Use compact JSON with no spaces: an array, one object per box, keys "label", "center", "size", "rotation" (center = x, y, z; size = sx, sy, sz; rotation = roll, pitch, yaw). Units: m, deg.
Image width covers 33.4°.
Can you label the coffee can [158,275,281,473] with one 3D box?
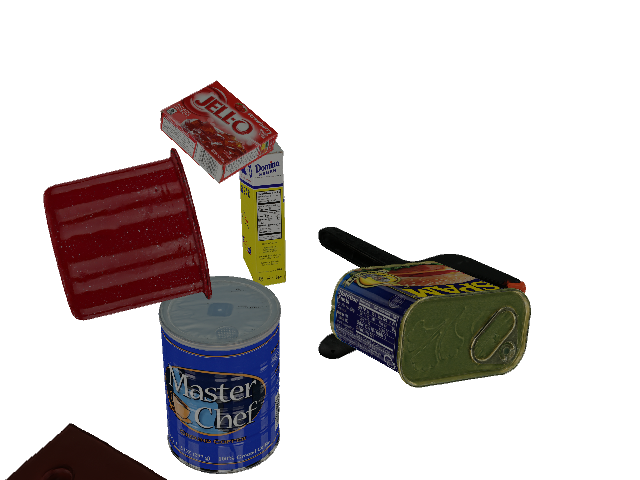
[{"label":"coffee can","center":[-0.086,0.117,0.932],"size":[0.103,0.140,0.103],"rotation":[1,31,-1]}]

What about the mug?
[{"label":"mug","center":[-0.117,0.000,0.644],"size":[0.081,0.093,0.117],"rotation":[-14,1,-10]}]

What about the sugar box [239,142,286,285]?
[{"label":"sugar box","center":[-0.073,-0.041,1.328],"size":[0.048,0.176,0.093],"rotation":[-9,25,-12]}]

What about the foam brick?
[{"label":"foam brick","center":[-0.091,0.125,0.448],"size":[0.078,0.051,0.052],"rotation":[22,45,28]}]

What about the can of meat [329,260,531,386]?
[{"label":"can of meat","center":[0.068,0.050,0.687],"size":[0.101,0.057,0.084],"rotation":[-4,15,-32]}]

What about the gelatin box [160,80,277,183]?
[{"label":"gelatin box","center":[-0.098,-0.106,1.021],"size":[0.073,0.089,0.030],"rotation":[-35,-22,-34]}]

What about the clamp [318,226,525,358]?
[{"label":"clamp","center":[0.093,0.058,1.038],"size":[0.210,0.164,0.036],"rotation":[7,-44,3]}]
